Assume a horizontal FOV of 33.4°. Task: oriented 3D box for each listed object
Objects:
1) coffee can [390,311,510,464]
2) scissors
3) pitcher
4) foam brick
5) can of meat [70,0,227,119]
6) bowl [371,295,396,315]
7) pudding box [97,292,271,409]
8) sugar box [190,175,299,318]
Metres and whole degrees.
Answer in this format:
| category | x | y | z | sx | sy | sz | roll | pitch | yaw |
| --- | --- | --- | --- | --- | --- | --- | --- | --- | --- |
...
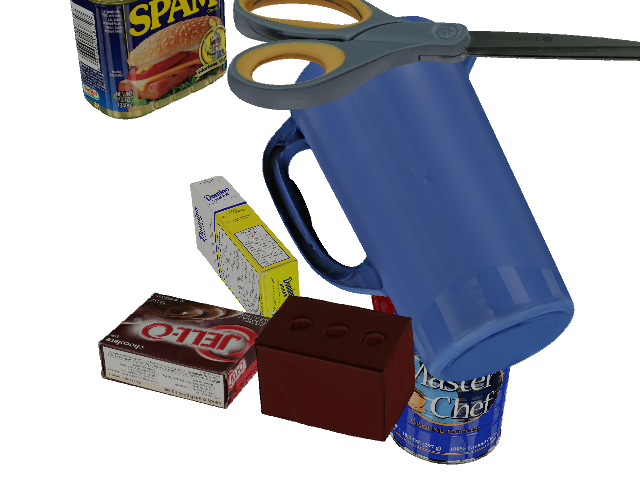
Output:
| category | x | y | z | sx | sy | sz | roll | pitch | yaw |
| --- | --- | --- | --- | --- | --- | --- | --- | --- | --- |
| coffee can | 0.111 | 0.105 | 0.913 | 0.103 | 0.140 | 0.103 | 1 | 32 | -1 |
| scissors | 0.045 | -0.081 | 0.490 | 0.202 | 0.016 | 0.096 | 15 | 50 | 18 |
| pitcher | 0.070 | -0.023 | 0.760 | 0.144 | 0.243 | 0.149 | -7 | -29 | -32 |
| foam brick | 0.009 | 0.071 | 0.602 | 0.078 | 0.051 | 0.053 | 9 | 31 | 20 |
| can of meat | -0.105 | -0.134 | 0.668 | 0.058 | 0.084 | 0.101 | 31 | 46 | 33 |
| bowl | 0.130 | 0.059 | 1.199 | 0.055 | 0.162 | 0.161 | -12 | -8 | 43 |
| pudding box | -0.105 | 0.086 | 0.847 | 0.114 | 0.039 | 0.090 | 9 | 25 | 20 |
| sugar box | -0.079 | 0.014 | 1.111 | 0.048 | 0.093 | 0.176 | -18 | 41 | -20 |
